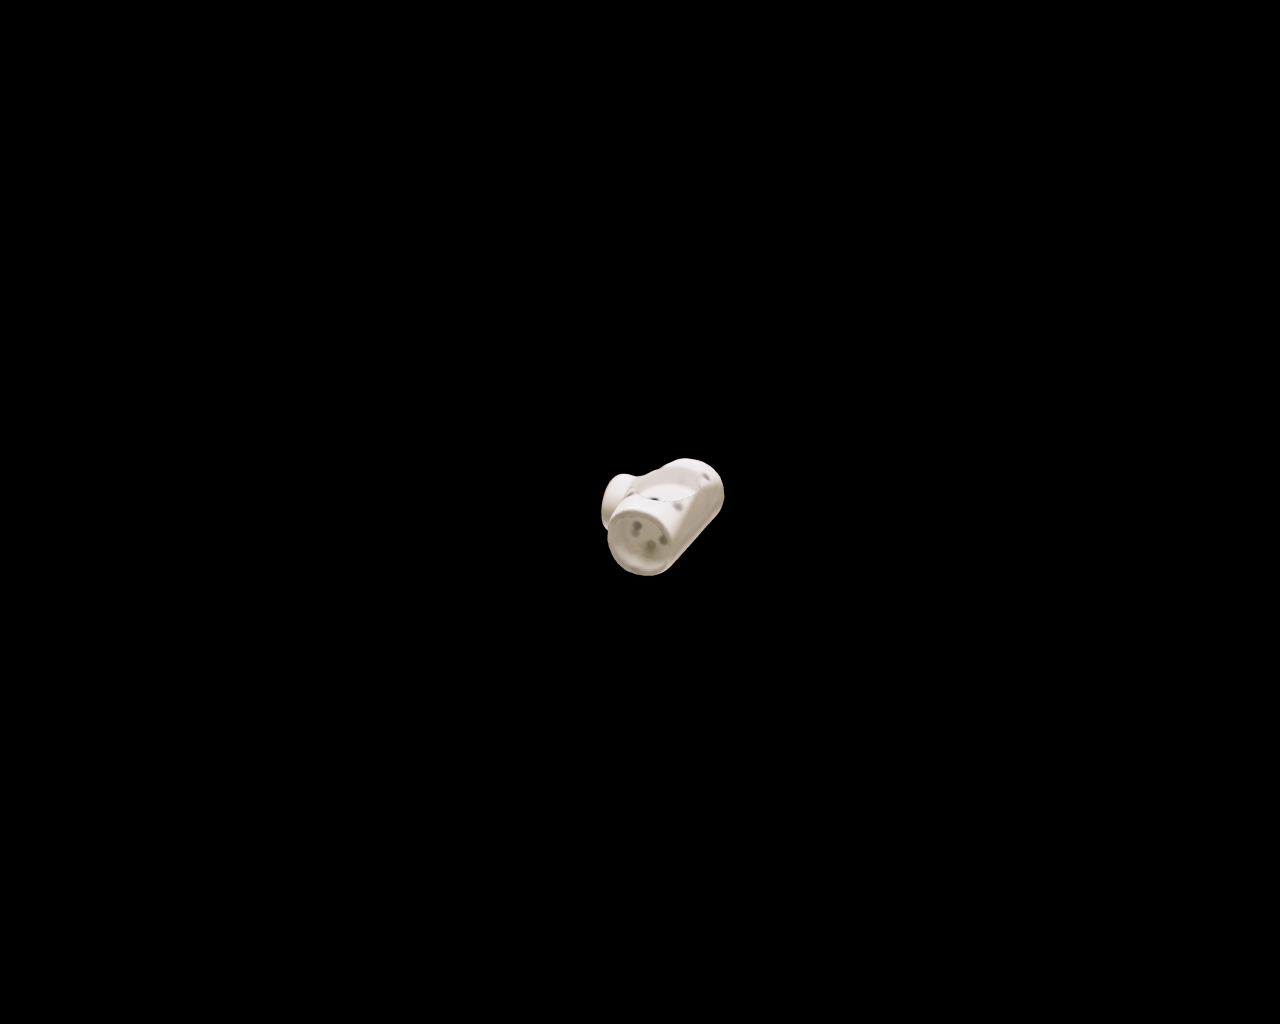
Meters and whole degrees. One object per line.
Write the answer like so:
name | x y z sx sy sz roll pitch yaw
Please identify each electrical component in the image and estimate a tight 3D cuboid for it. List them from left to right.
electrical component | 0.001 -0.003 0.650 0.079 0.044 0.077 14 32 24
